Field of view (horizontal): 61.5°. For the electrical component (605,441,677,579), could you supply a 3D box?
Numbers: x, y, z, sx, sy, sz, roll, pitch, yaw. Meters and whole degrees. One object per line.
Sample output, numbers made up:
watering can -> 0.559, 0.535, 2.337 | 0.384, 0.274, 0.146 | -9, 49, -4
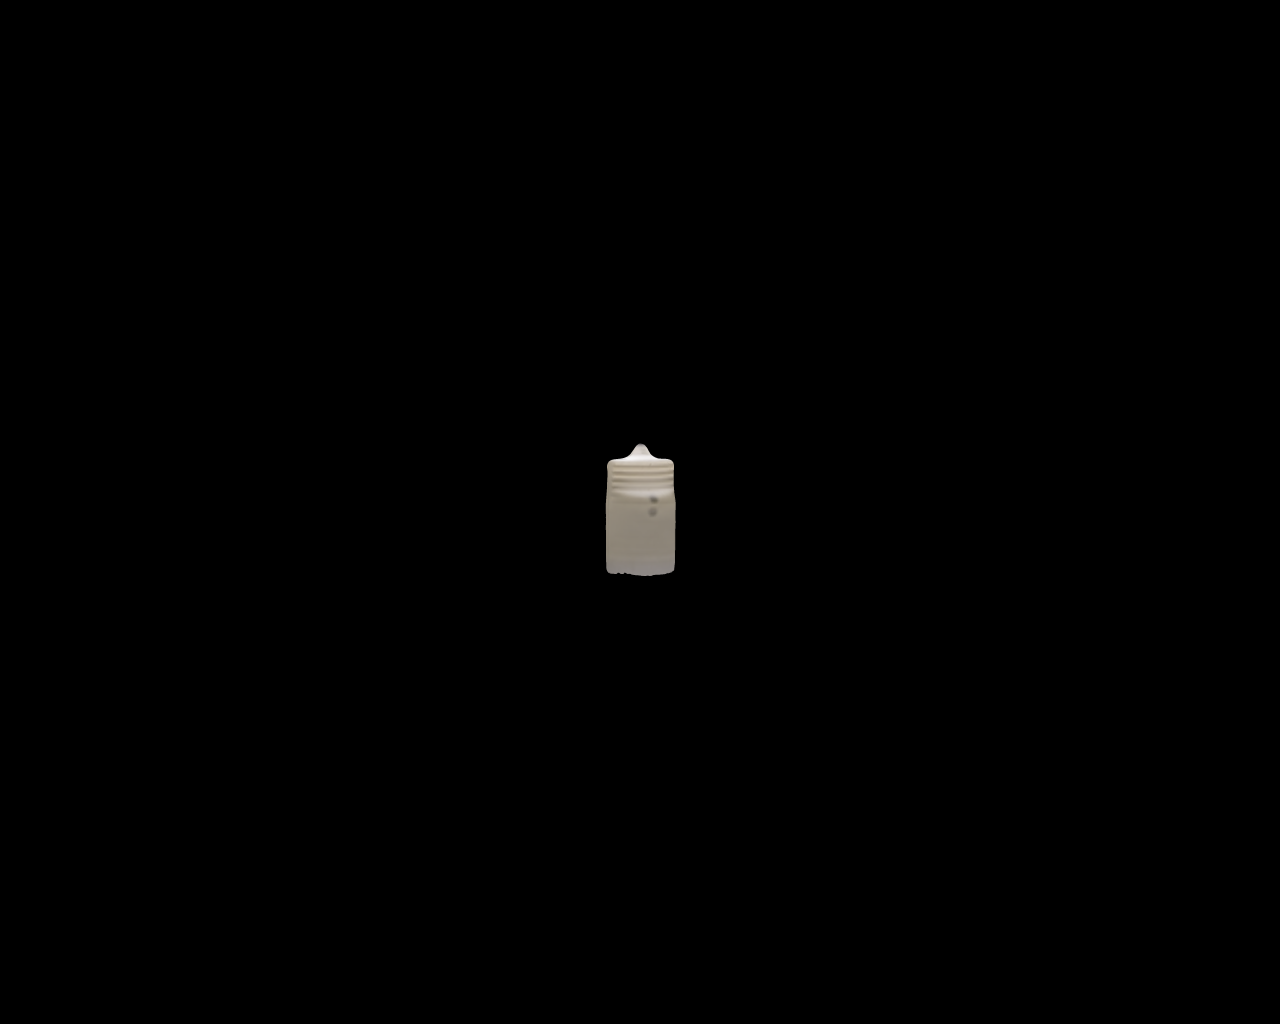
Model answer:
electrical component -> 0.001, -0.003, 0.650 | 0.043, 0.081, 0.043 | 0, 5, 0
